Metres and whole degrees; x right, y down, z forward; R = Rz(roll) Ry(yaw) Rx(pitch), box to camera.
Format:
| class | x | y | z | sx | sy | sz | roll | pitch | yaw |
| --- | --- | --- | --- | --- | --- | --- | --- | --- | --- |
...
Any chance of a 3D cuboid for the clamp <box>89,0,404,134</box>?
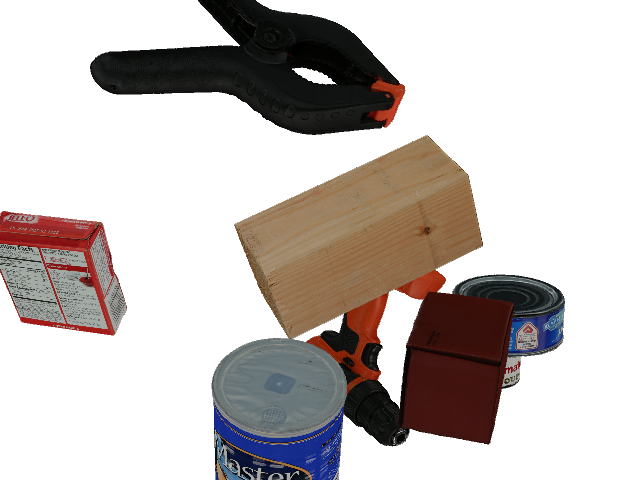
| class | x | y | z | sx | sy | sz | roll | pitch | yaw |
| --- | --- | --- | --- | --- | --- | --- | --- | --- | --- |
| clamp | -0.041 | -0.100 | 0.604 | 0.171 | 0.120 | 0.039 | 27 | -28 | 8 |

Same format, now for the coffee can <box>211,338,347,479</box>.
| class | x | y | z | sx | sy | sz | roll | pitch | yaw |
| --- | --- | --- | --- | --- | --- | --- | --- | --- | --- |
| coffee can | -0.034 | 0.163 | 0.847 | 0.103 | 0.140 | 0.103 | 2 | 36 | -1 |

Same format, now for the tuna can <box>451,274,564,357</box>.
| class | x | y | z | sx | sy | sz | roll | pitch | yaw |
| --- | --- | --- | --- | --- | --- | --- | --- | --- | --- |
| tuna can | 0.141 | 0.055 | 0.807 | 0.086 | 0.034 | 0.086 | 0 | 19 | 0 |

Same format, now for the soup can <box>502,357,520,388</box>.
| class | x | y | z | sx | sy | sz | roll | pitch | yaw |
| --- | --- | --- | --- | --- | --- | --- | --- | --- | --- |
| soup can | 0.217 | 0.126 | 1.334 | 0.068 | 0.102 | 0.068 | -1 | 18 | 0 |

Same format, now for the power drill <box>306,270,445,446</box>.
| class | x | y | z | sx | sy | sz | roll | pitch | yaw |
| --- | --- | --- | --- | --- | --- | --- | --- | --- | --- |
| power drill | 0.062 | 0.105 | 1.152 | 0.057 | 0.188 | 0.185 | 13 | 17 | -40 |

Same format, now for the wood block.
| class | x | y | z | sx | sy | sz | roll | pitch | yaw |
| --- | --- | --- | --- | --- | --- | --- | --- | --- | --- |
| wood block | 0.037 | -0.004 | 1.006 | 0.206 | 0.091 | 0.090 | -25 | 37 | -9 |

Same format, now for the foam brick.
| class | x | y | z | sx | sy | sz | roll | pitch | yaw |
| --- | --- | --- | --- | --- | --- | --- | --- | --- | --- |
| foam brick | 0.077 | 0.069 | 0.602 | 0.053 | 0.051 | 0.078 | 8 | 22 | 13 |

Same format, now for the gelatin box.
| class | x | y | z | sx | sy | sz | roll | pitch | yaw |
| --- | --- | --- | --- | --- | --- | --- | --- | --- | --- |
| gelatin box | -0.178 | 0.022 | 0.730 | 0.073 | 0.089 | 0.030 | 6 | 45 | 13 |
